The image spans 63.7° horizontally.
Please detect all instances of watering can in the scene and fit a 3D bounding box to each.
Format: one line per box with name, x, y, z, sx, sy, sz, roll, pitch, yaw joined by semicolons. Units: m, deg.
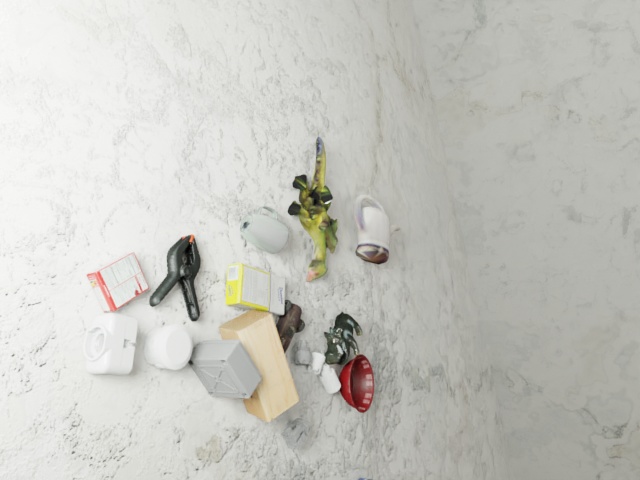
watering can;0.205;-0.020;1.784;0.343;0.103;0.228;33;54;-51

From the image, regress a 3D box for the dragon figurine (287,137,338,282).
dragon figurine;0.005;-0.076;1.502;0.238;0.122;0.419;66;29;-55
